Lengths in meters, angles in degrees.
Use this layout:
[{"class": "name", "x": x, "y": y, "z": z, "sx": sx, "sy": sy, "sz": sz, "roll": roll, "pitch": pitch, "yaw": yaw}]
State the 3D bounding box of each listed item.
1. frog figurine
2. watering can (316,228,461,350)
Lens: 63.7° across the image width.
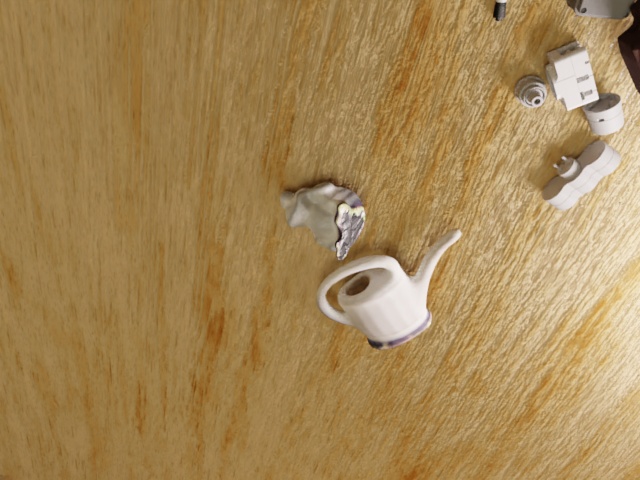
[{"class": "frog figurine", "x": 0.003, "y": -0.051, "z": 1.005, "sx": 0.161, "sy": 0.124, "sz": 0.134, "roll": 25, "pitch": 145, "yaw": 36}, {"class": "watering can", "x": 0.163, "y": 0.111, "z": 1.072, "sx": 0.345, "sy": 0.106, "sz": 0.221, "roll": -23, "pitch": 119, "yaw": 22}]
